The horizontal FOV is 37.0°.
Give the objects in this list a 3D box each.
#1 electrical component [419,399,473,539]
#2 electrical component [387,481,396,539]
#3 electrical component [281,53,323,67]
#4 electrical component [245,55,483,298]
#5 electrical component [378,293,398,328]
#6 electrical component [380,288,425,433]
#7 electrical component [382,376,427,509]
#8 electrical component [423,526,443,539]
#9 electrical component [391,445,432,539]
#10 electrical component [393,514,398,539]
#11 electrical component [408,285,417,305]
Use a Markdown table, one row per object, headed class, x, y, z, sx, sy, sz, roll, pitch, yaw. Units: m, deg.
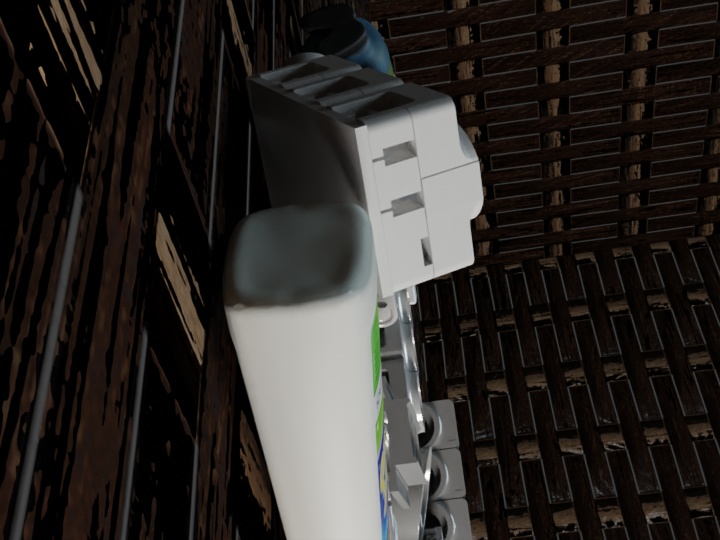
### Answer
| class | x | y | z | sx | sy | sz | roll | pitch | yaw |
| --- | --- | --- | --- | --- | --- | --- | --- | --- | --- |
| electrical component | 0.062 | 0.215 | 1.110 | 0.061 | 0.089 | 0.150 | 65 | 18 | -76 |
| electrical component | -0.006 | 0.146 | 0.627 | 0.055 | 0.047 | 0.055 | -8 | 90 | -86 |
| electrical component | -0.035 | -0.116 | 0.741 | 0.045 | 0.045 | 0.055 | 77 | 7 | -48 |
| electrical component | 0.000 | -0.058 | 0.582 | 0.150 | 0.062 | 0.089 | 36 | -40 | 58 |
| electrical component | 0.000 | 0.000 | 0.926 | 0.095 | 0.054 | 0.059 | 77 | 7 | -49 |
| electrical component | 0.020 | 0.080 | 0.992 | 0.089 | 0.062 | 0.150 | 75 | 8 | -57 |
| electrical component | 0.012 | 0.130 | 0.786 | 0.121 | 0.063 | 0.078 | 70 | 13 | -71 |
| electrical component | 0.053 | 0.315 | 0.989 | 0.150 | 0.062 | 0.089 | -83 | 164 | -74 |
| electrical component | 0.040 | 0.215 | 0.992 | 0.099 | 0.064 | 0.099 | -8 | 90 | -86 |
| electrical component | 0.004 | 0.176 | 0.731 | 0.062 | 0.043 | 0.043 | -63 | 145 | -85 |
| electrical component | 0.028 | 0.037 | 1.152 | 0.047 | 0.066 | 0.076 | -62 | 144 | -83 |
